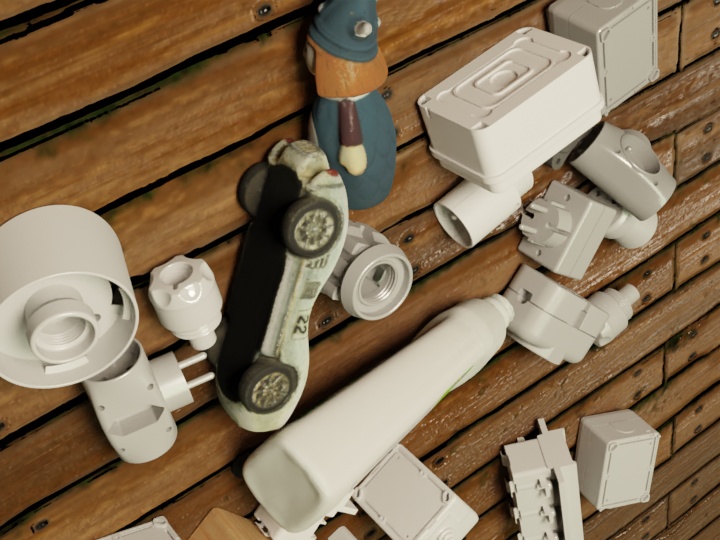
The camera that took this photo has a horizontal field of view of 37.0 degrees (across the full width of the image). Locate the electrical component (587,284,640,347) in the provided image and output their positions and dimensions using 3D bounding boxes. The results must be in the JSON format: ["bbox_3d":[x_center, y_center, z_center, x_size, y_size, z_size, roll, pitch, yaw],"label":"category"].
[{"bbox_3d":[0.229,0.037,0.984,0.062,0.043,0.043,-37,134,-17],"label":"electrical component"}]

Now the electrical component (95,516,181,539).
[{"bbox_3d":[-0.158,0.226,0.770,0.096,0.062,0.061,-12,123,-34],"label":"electrical component"}]

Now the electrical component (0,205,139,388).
[{"bbox_3d":[-0.181,0.019,0.638,0.099,0.064,0.099,-18,136,-18],"label":"electrical component"}]

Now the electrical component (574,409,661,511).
[{"bbox_3d":[0.255,0.195,1.087,0.062,0.061,0.096,-6,115,-21],"label":"electrical component"}]

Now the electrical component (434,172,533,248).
[{"bbox_3d":[0.100,-0.058,0.819,0.081,0.043,0.043,-39,134,-14],"label":"electrical component"}]

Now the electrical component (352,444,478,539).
[{"bbox_3d":[0.052,0.204,0.904,0.061,0.096,0.061,-47,136,-5],"label":"electrical component"}]

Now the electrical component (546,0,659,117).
[{"bbox_3d":[0.182,-0.167,0.810,0.062,0.061,0.096,-36,140,-17],"label":"electrical component"}]

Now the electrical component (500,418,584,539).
[{"bbox_3d":[0.175,0.214,1.030,0.063,0.078,0.121,-13,129,2],"label":"electrical component"}]

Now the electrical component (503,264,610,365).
[{"bbox_3d":[0.163,0.042,0.924,0.095,0.054,0.059,25,99,-45],"label":"electrical component"}]

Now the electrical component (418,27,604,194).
[{"bbox_3d":[0.108,-0.114,0.766,0.113,0.078,0.057,-36,131,-16],"label":"electrical component"}]

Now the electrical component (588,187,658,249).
[{"bbox_3d":[0.223,-0.046,0.926,0.055,0.045,0.045,20,102,-44],"label":"electrical component"}]

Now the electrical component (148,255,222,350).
[{"bbox_3d":[-0.110,0.025,0.698,0.043,0.043,0.062,-32,134,-20],"label":"electrical component"}]

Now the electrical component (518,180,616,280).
[{"bbox_3d":[0.158,-0.036,0.876,0.077,0.047,0.065,14,106,-43],"label":"electrical component"}]

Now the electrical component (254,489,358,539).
[{"bbox_3d":[-0.046,0.183,0.849,0.081,0.042,0.063,26,99,-44],"label":"electrical component"}]

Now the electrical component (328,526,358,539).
[{"bbox_3d":[-0.022,0.275,0.917,0.089,0.056,0.050,-42,135,-11],"label":"electrical component"}]

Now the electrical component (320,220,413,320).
[{"bbox_3d":[0.000,0.000,0.762,0.078,0.057,0.058,13,107,-43],"label":"electrical component"}]

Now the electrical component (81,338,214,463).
[{"bbox_3d":[-0.135,0.078,0.705,0.079,0.043,0.077,-23,130,-12],"label":"electrical component"}]

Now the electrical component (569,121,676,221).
[{"bbox_3d":[0.218,-0.090,0.883,0.044,0.077,0.079,-46,-171,41],"label":"electrical component"}]
